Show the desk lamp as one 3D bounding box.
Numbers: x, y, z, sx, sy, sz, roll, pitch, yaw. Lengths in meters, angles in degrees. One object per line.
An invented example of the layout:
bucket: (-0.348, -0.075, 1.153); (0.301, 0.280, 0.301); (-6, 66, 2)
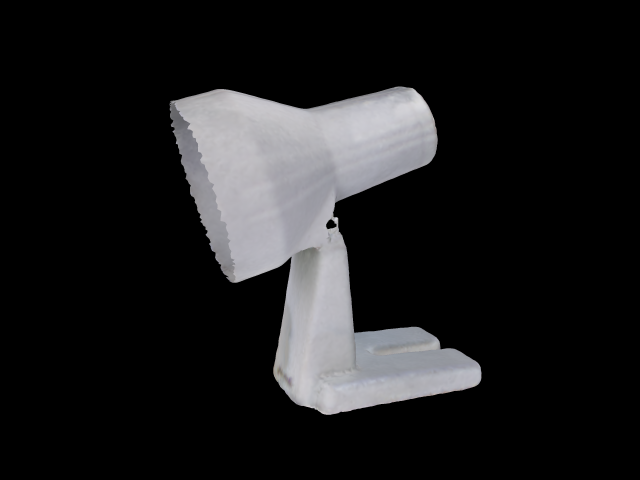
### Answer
desk lamp: (0.004, 0.001, 0.400); (0.204, 0.213, 0.117); (-4, 11, -20)
